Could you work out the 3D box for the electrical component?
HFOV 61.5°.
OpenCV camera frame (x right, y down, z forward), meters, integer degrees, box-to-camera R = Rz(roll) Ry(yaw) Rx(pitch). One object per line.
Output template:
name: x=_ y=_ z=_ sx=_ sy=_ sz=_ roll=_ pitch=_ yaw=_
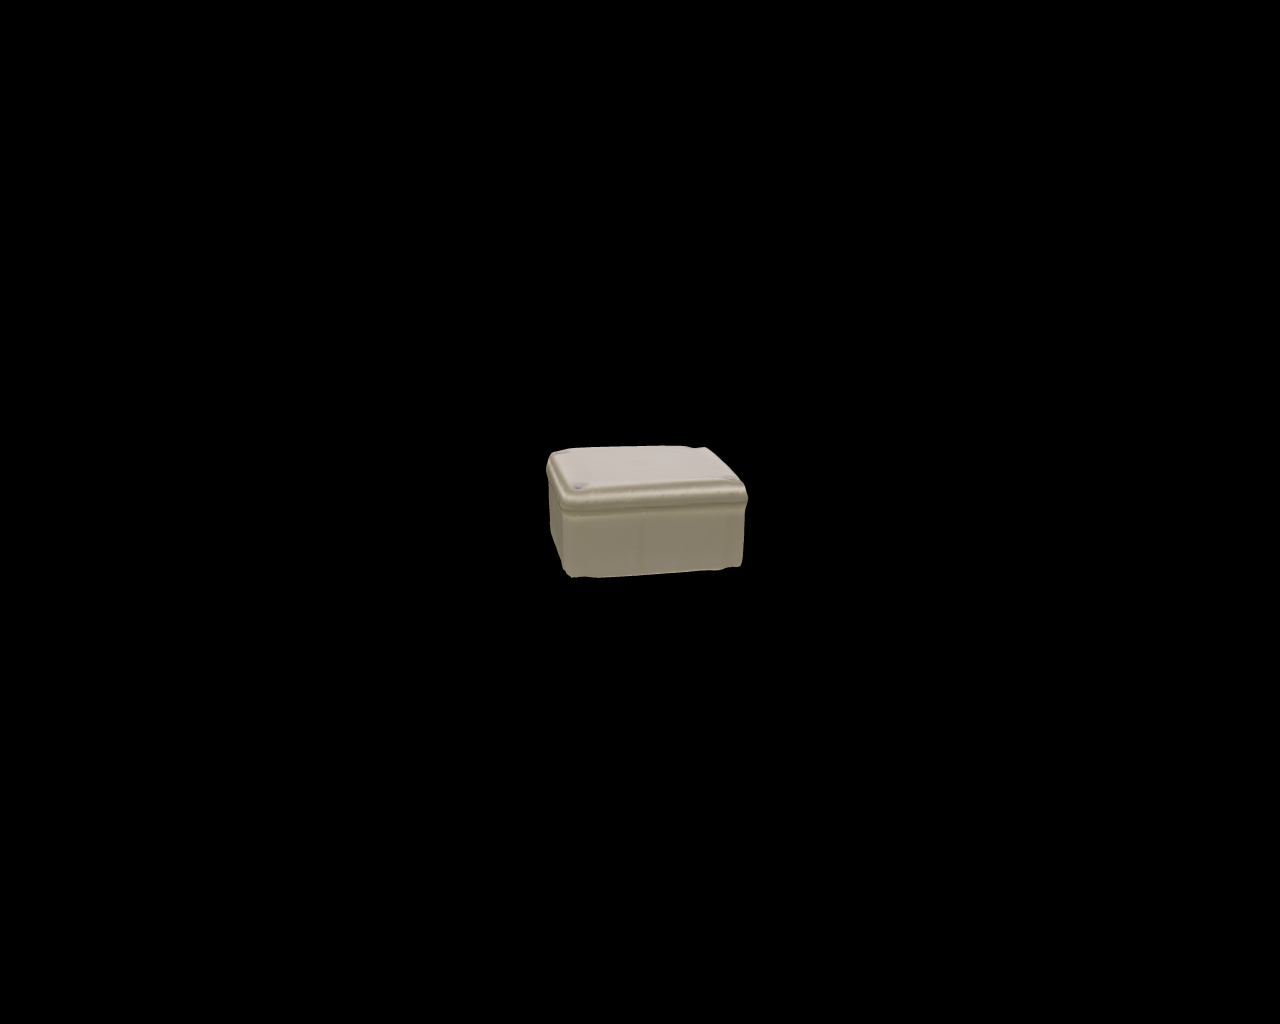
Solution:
electrical component: x=0.001 y=-0.003 z=0.650 sx=0.109 sy=0.056 sz=0.109 roll=-3 pitch=16 yaw=-9
